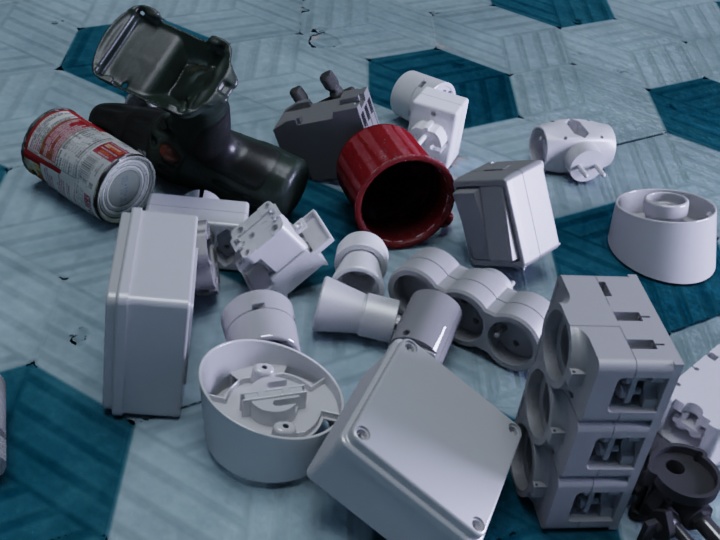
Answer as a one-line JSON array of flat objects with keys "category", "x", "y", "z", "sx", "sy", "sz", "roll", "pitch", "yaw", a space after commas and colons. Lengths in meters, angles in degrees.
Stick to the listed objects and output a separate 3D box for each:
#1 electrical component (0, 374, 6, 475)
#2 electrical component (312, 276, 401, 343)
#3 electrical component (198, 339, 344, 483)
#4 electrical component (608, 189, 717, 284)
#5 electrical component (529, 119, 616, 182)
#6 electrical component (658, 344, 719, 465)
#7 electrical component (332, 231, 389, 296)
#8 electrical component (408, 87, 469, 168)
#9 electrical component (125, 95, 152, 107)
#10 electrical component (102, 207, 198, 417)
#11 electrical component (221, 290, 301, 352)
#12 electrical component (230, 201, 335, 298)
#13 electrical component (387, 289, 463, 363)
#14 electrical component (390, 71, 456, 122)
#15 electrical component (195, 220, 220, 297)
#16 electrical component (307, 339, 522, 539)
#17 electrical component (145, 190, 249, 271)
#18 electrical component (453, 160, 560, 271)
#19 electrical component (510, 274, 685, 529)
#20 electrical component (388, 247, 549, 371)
[{"category": "electrical component", "x": -0.252, "y": 0.104, "z": 0.696, "sx": 0.043, "sy": 0.043, "sz": 0.081, "roll": -4, "pitch": 38, "yaw": -16}, {"category": "electrical component", "x": -0.001, "y": 0.034, "z": 0.843, "sx": 0.065, "sy": 0.044, "sz": 0.044, "roll": 14, "pitch": 37, "yaw": 0}, {"category": "electrical component", "x": -0.061, "y": 0.093, "z": 0.730, "sx": 0.099, "sy": 0.064, "sz": 0.099, "roll": 5, "pitch": 36, "yaw": -4}, {"category": "electrical component", "x": 0.280, "y": -0.035, "z": 0.990, "sx": 0.099, "sy": 0.064, "sz": 0.099, "roll": 0, "pitch": 24, "yaw": 0}, {"category": "electrical component", "x": 0.221, "y": -0.115, "z": 1.083, "sx": 0.077, "sy": 0.043, "sz": 0.079, "roll": -4, "pitch": 39, "yaw": -16}, {"category": "electrical component", "x": 0.255, "y": 0.104, "z": 0.785, "sx": 0.050, "sy": 0.055, "sz": 0.089, "roll": 34, "pitch": 44, "yaw": 31}, {"category": "electrical component", "x": 0.000, "y": 0.000, "z": 0.884, "sx": 0.045, "sy": 0.045, "sz": 0.055, "roll": 8, "pitch": 36, "yaw": 0}, {"category": "electrical component", "x": 0.068, "y": -0.131, "z": 1.055, "sx": 0.047, "sy": 0.065, "sz": 0.076, "roll": 19, "pitch": 38, "yaw": 14}, {"category": "electrical component", "x": -0.195, "y": -0.162, "z": 1.068, "sx": 0.044, "sy": 0.044, "sz": 0.065, "roll": 29, "pitch": 37, "yaw": 26}, {"category": "electrical component", "x": -0.147, "y": 0.030, "z": 0.762, "sx": 0.056, "sy": 0.108, "sz": 0.108, "roll": 5, "pitch": 36, "yaw": -9}, {"category": "electrical component", "x": -0.072, "y": 0.050, "z": 0.795, "sx": 0.055, "sy": 0.055, "sz": 0.047, "roll": -3, "pitch": 42, "yaw": -15}, {"category": "electrical component", "x": -0.067, "y": -0.018, "z": 0.868, "sx": 0.081, "sy": 0.064, "sz": 0.042, "roll": -40, "pitch": 45, "yaw": 6}, {"category": "electrical component", "x": 0.044, "y": 0.058, "z": 0.813, "sx": 0.043, "sy": 0.043, "sz": 0.081, "roll": 18, "pitch": 51, "yaw": 13}, {"category": "electrical component", "x": 0.065, "y": -0.178, "z": 1.129, "sx": 0.047, "sy": 0.055, "sz": 0.055, "roll": 31, "pitch": 42, "yaw": 33}, {"category": "electrical component", "x": -0.144, "y": -0.006, "z": 0.846, "sx": 0.057, "sy": 0.078, "sz": 0.058, "roll": -8, "pitch": 76, "yaw": -2}, {"category": "electrical component", "x": 0.038, "y": 0.117, "z": 0.693, "sx": 0.109, "sy": 0.056, "sz": 0.108, "roll": 39, "pitch": 39, "yaw": -4}, {"category": "electrical component", "x": -0.137, "y": -0.043, "z": 0.912, "sx": 0.083, "sy": 0.047, "sz": 0.075, "roll": 5, "pitch": 36, "yaw": -4}, {"category": "electrical component", "x": 0.126, "y": -0.041, "z": 0.929, "sx": 0.061, "sy": 0.096, "sz": 0.062, "roll": -28, "pitch": 20, "yaw": -39}, {"category": "electrical component", "x": 0.146, "y": 0.088, "z": 0.706, "sx": 0.062, "sy": 0.150, "sz": 0.089, "roll": 1, "pitch": 37, "yaw": -10}, {"category": "electrical component", "x": 0.099, "y": 0.022, "z": 0.866, "sx": 0.138, "sy": 0.052, "sz": 0.074, "roll": 26, "pitch": 40, "yaw": 23}]
